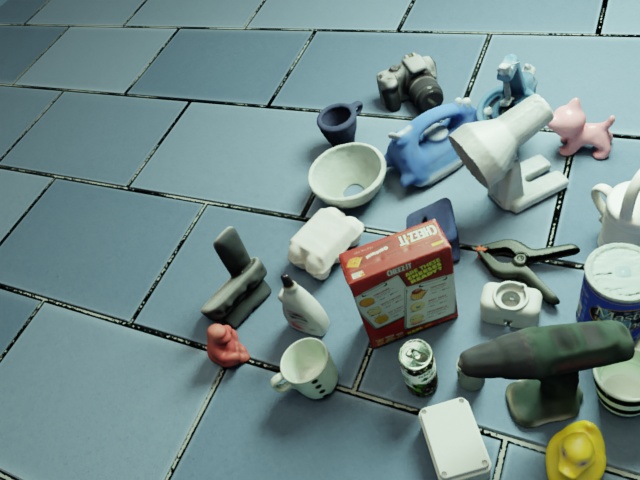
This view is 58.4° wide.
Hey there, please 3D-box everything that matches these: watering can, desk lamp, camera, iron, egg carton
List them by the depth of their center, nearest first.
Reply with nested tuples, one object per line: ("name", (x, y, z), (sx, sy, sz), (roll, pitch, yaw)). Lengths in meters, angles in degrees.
("watering can", (0.524, -0.047, 0.928), (0.172, 0.194, 0.101), (17, 60, 28))
("desk lamp", (0.348, -0.155, 1.055), (0.203, 0.214, 0.117), (-27, 50, -4))
("egg carton", (0.010, 0.004, 1.131), (0.107, 0.069, 0.150), (29, 66, 33))
("iron", (0.246, -0.224, 1.188), (0.258, 0.142, 0.118), (-33, 51, -9))
("camera", (0.217, -0.359, 1.329), (0.143, 0.101, 0.136), (-22, 50, 0))

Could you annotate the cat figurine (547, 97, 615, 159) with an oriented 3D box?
("cat figurine", (0.508, -0.224, 1.121), (0.127, 0.118, 0.067), (7, 56, 22))

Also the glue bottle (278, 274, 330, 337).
("glue bottle", (-0.039, 0.109, 0.997), (0.078, 0.173, 0.037), (9, 57, 24))

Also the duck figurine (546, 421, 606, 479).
("duck figurine", (0.354, 0.291, 0.788), (0.077, 0.086, 0.105), (24, 64, 31))

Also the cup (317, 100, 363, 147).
("cup", (0.056, -0.256, 1.303), (0.118, 0.095, 0.091), (-38, 52, -13))

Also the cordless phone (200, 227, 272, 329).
("cordless phone", (-0.179, 0.065, 1.067), (0.093, 0.185, 0.148), (26, 64, 32))

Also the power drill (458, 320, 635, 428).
("power drill", (0.311, 0.187, 0.803), (0.229, 0.209, 0.075), (-17, 50, 5))

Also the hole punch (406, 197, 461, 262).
("hole punch", (0.207, -0.013, 1.068), (0.101, 0.091, 0.108), (-9, 51, 11))

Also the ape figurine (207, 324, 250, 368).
("ape figurine", (-0.175, 0.184, 1.034), (0.076, 0.092, 0.078), (-7, 52, 13))

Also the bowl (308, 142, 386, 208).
("bowl", (0.063, -0.123, 1.211), (0.167, 0.075, 0.167), (-9, 51, 11))

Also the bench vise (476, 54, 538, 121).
("bench vise", (0.378, -0.300, 1.155), (0.121, 0.220, 0.207), (1, 54, 18))
